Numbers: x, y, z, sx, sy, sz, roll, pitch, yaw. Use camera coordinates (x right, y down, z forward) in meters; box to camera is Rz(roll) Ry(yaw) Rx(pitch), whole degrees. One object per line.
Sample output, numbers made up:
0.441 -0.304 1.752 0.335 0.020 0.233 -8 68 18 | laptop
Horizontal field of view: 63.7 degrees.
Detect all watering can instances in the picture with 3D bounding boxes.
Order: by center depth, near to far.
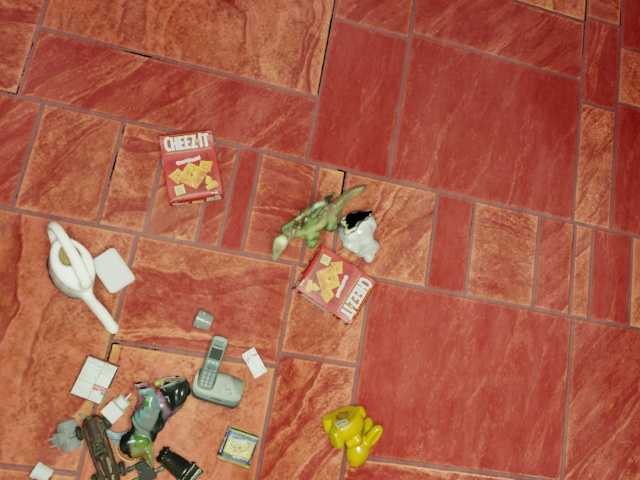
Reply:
-0.653 0.113 1.397 0.105 0.221 0.348 -28 88 -33 | watering can

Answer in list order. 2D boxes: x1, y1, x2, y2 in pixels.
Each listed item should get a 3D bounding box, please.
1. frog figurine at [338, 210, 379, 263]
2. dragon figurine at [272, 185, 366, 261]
0.134 -0.012 1.662 0.140 0.123 0.156 -52 133 -29 | frog figurine
0.005 -0.079 1.565 0.413 0.240 0.122 -41 87 -13 | dragon figurine
